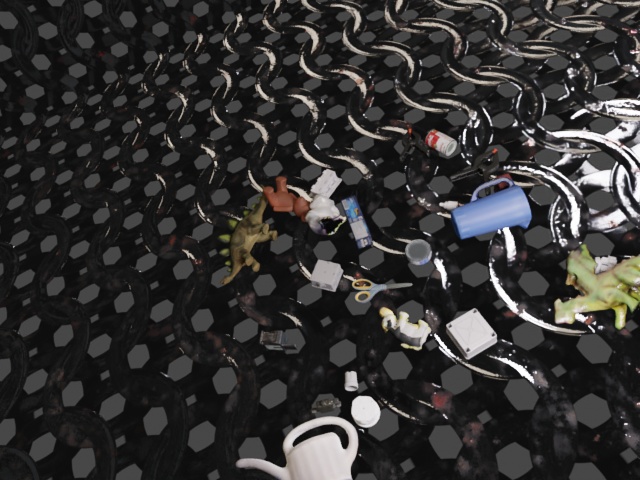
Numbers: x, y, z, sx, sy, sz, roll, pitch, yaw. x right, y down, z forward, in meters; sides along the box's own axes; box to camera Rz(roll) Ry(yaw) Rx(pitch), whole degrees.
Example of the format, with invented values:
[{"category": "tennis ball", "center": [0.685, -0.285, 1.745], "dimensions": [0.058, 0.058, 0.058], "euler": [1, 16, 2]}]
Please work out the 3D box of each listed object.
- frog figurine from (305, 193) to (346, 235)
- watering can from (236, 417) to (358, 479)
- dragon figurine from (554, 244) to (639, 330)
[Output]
[{"category": "frog figurine", "center": [0.006, -0.096, 1.903], "dimensions": [0.138, 0.120, 0.162], "euler": [-17, 44, -22]}, {"category": "watering can", "center": [-0.047, 0.627, 1.404], "dimensions": [0.348, 0.229, 0.102], "euler": [-24, -38, -2]}, {"category": "dragon figurine", "center": [0.834, 0.097, 1.490], "dimensions": [0.246, 0.410, 0.120], "euler": [39, 2, 36]}]
